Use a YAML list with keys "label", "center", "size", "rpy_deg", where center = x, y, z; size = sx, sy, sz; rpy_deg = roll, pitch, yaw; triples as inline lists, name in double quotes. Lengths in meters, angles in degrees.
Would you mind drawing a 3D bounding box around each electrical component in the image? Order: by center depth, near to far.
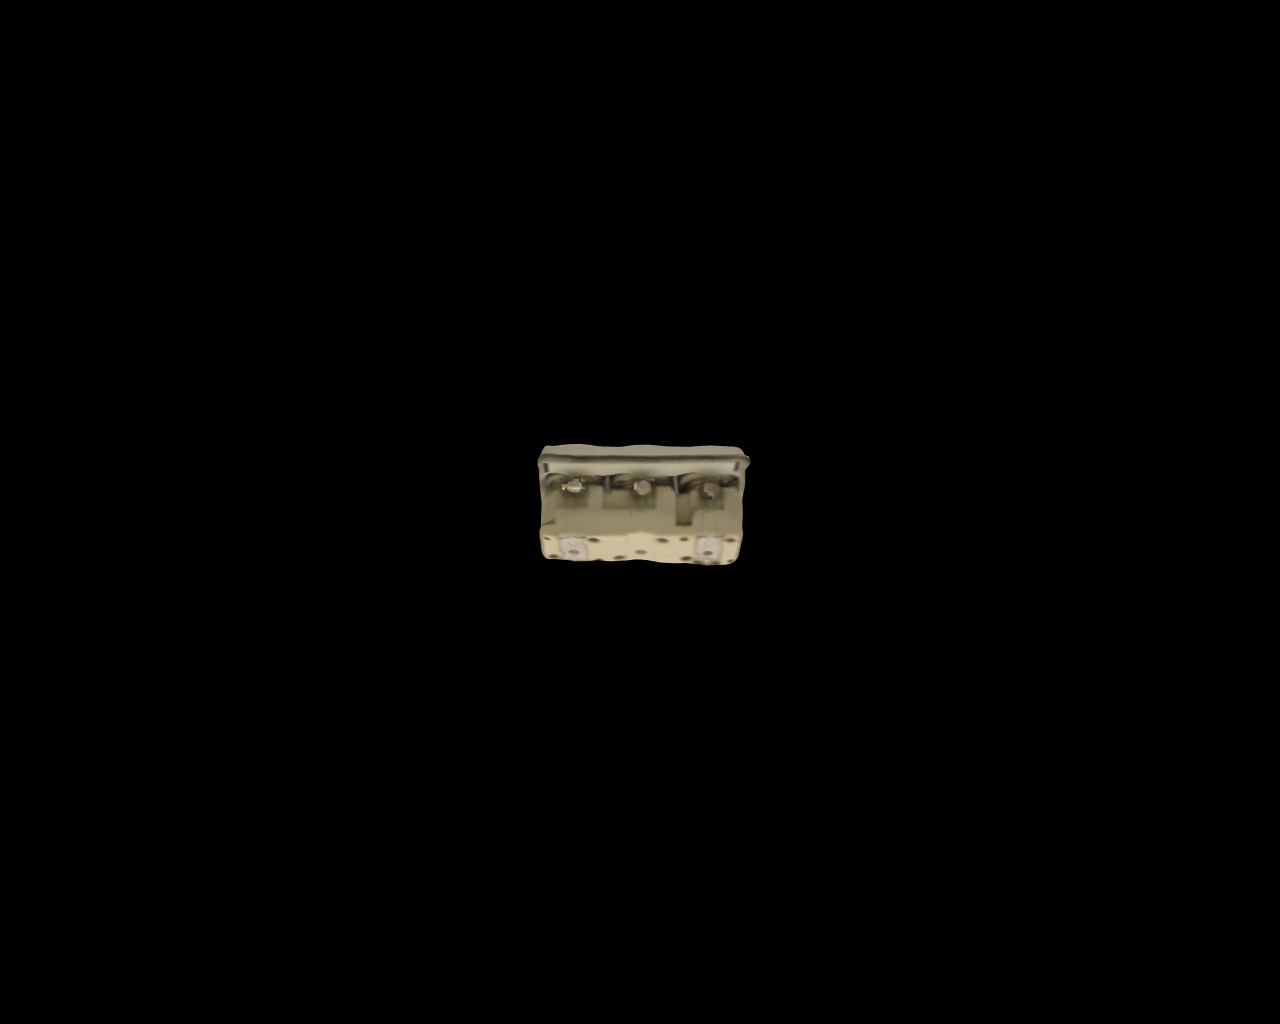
- label: "electrical component"
  center: [0.001, -0.003, 0.650]
  size: [0.121, 0.063, 0.078]
  rpy_deg: [1, -28, -2]
